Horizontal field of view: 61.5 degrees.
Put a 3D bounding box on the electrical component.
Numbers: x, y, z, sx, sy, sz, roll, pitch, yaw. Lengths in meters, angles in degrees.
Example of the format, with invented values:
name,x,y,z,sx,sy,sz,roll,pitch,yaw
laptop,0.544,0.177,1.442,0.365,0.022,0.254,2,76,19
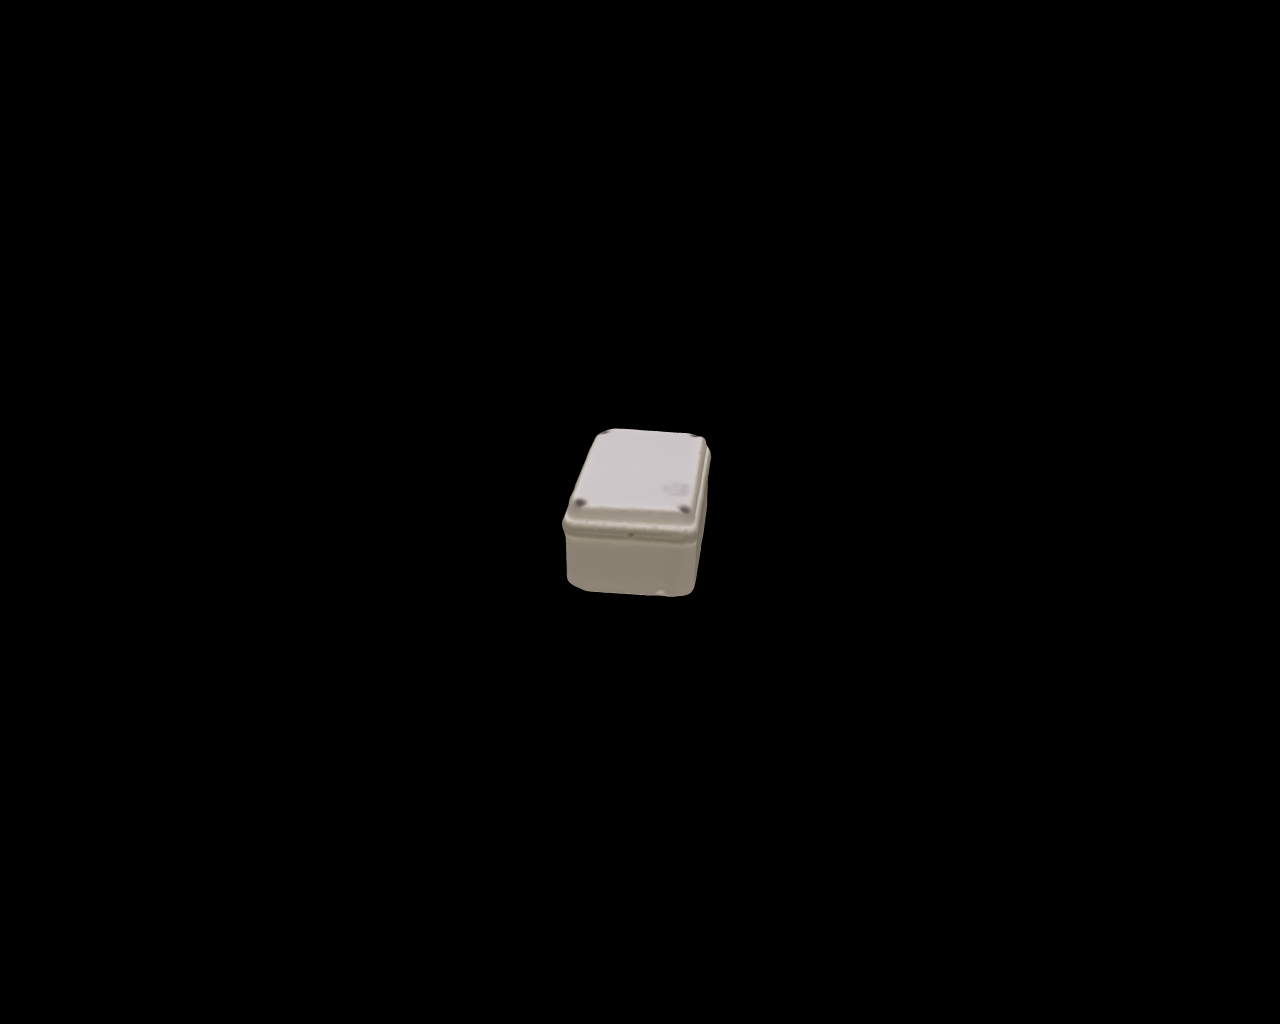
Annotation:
name,x,y,z,sx,sy,sz,roll,pitch,yaw
electrical component,0.001,-0.003,0.650,0.078,0.057,0.113,4,30,7
